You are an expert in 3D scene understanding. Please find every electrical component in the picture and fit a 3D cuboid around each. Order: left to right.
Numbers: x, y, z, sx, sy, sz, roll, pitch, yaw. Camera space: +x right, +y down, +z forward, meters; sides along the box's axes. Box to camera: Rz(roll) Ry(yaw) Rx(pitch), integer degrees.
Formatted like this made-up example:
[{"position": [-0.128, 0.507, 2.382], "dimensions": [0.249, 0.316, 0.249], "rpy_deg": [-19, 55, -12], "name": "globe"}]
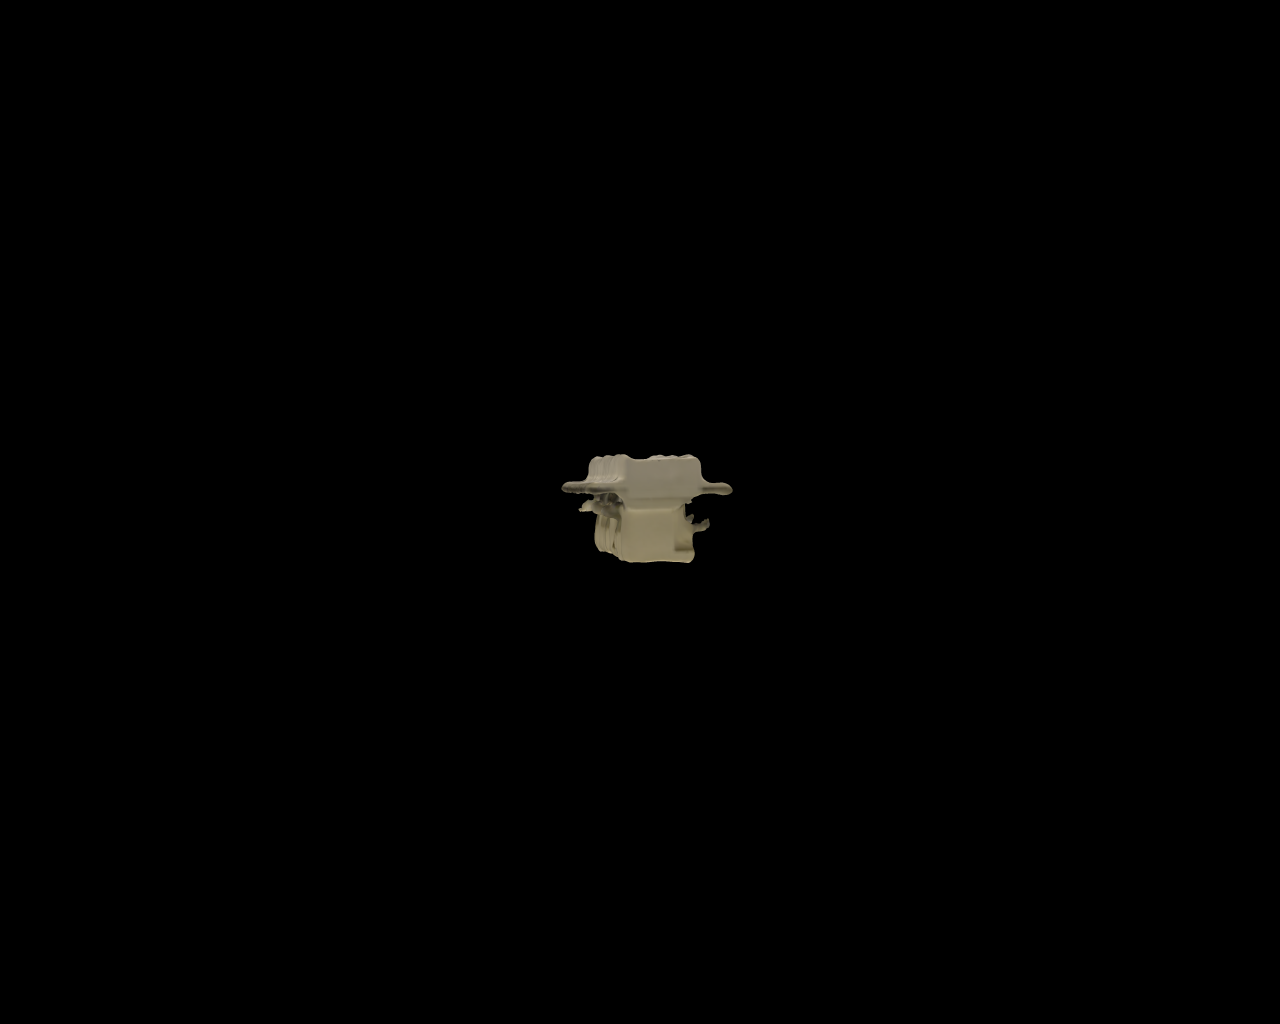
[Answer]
[{"position": [0.001, -0.003, 0.650], "dimensions": [0.079, 0.063, 0.121], "rpy_deg": [0, 3, -11], "name": "electrical component"}]
